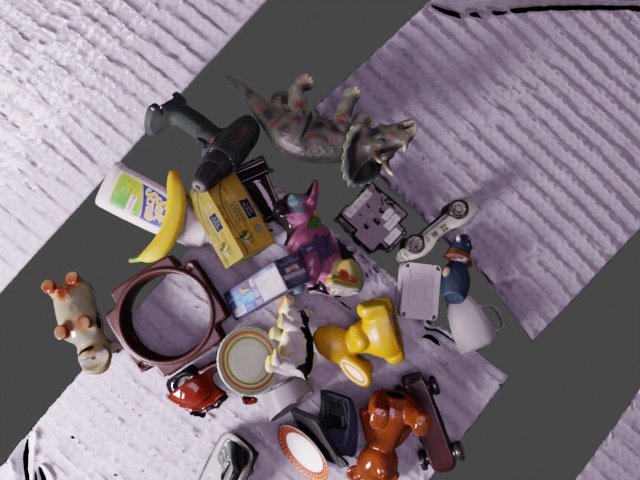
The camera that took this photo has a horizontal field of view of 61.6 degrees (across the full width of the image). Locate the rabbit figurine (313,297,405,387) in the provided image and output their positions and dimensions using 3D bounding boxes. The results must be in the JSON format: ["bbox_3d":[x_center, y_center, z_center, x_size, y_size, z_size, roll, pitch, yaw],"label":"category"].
[{"bbox_3d":[0.074,0.200,1.067,0.173,0.122,0.162,-13,94,9],"label":"rabbit figurine"}]

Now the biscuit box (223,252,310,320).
[{"bbox_3d":[-0.105,0.091,1.013,0.063,0.203,0.059,-21,82,-42],"label":"biscuit box"}]

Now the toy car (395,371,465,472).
[{"bbox_3d":[0.218,0.361,1.072,0.089,0.053,0.202,-22,84,16],"label":"toy car"}]

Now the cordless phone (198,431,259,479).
[{"bbox_3d":[-0.172,0.445,0.978,0.089,0.184,0.146,27,83,-5],"label":"cordless phone"}]

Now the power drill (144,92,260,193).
[{"bbox_3d":[-0.239,-0.200,1.050,0.207,0.085,0.232,26,46,15],"label":"power drill"}]

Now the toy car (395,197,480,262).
[{"bbox_3d":[0.237,-0.018,1.100,0.202,0.073,0.056,-38,87,-6],"label":"toy car"}]

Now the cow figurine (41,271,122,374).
[{"bbox_3d":[-0.453,0.167,1.034,0.085,0.127,0.195,-25,72,-6],"label":"cow figurine"}]

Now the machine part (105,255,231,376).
[{"bbox_3d":[-0.294,0.146,1.051,0.201,0.087,0.201,-33,88,-6],"label":"machine part"}]

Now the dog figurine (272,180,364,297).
[{"bbox_3d":[-0.002,-0.003,1.070,0.191,0.108,0.219,7,74,-17],"label":"dog figurine"}]

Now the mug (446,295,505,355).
[{"bbox_3d":[0.311,0.162,1.085,0.110,0.080,0.107,-26,77,0],"label":"mug"}]

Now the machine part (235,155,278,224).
[{"bbox_3d":[-0.120,-0.103,1.109,0.084,0.039,0.139,-22,85,-13],"label":"machine part"}]

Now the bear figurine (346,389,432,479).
[{"bbox_3d":[0.122,0.388,1.015,0.120,0.132,0.195,13,94,-6],"label":"bear figurine"}]

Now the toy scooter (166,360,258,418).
[{"bbox_3d":[-0.198,0.285,1.049,0.184,0.075,0.135,-32,88,-11],"label":"toy scooter"}]

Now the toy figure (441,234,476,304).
[{"bbox_3d":[0.278,0.054,1.091,0.058,0.064,0.154,-3,50,27],"label":"toy figure"}]

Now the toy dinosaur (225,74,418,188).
[{"bbox_3d":[-0.015,-0.215,1.067,0.405,0.131,0.192,10,62,8],"label":"toy dinosaur"}]

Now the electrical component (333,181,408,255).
[{"bbox_3d":[0.112,-0.037,1.105,0.134,0.058,0.115,45,86,2],"label":"electrical component"}]

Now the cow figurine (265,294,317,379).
[{"bbox_3d":[-0.046,0.185,1.047,0.098,0.068,0.167,19,50,-14],"label":"cow figurine"}]

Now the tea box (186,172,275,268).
[{"bbox_3d":[-0.177,-0.041,1.063,0.098,0.068,0.169,-28,85,-49],"label":"tea box"}]

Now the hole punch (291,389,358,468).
[{"bbox_3d":[0.020,0.355,1.029,0.092,0.142,0.115,-31,103,-32],"label":"hole punch"}]
